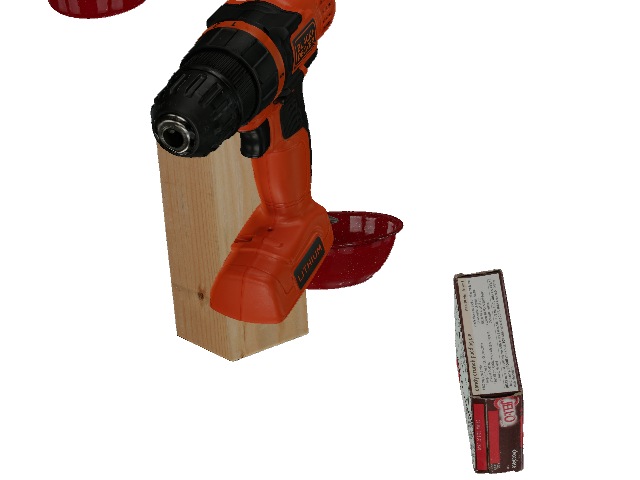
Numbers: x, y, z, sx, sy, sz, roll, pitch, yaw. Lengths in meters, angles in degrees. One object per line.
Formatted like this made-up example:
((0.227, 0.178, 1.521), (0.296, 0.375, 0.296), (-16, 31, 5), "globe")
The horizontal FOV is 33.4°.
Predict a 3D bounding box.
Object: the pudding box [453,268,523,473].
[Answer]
((0.117, 0.091, 0.742), (0.039, 0.090, 0.113), (-6, 44, 3), "pudding box")

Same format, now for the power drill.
((-0.037, -0.045, 0.622), (0.057, 0.188, 0.184), (13, 38, 18), "power drill")

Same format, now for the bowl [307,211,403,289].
((0.007, 0.012, 1.101), (0.162, 0.055, 0.162), (-4, 13, 1), "bowl")

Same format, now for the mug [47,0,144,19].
((-0.181, -0.216, 0.787), (0.117, 0.081, 0.093), (-3, 38, 3), "mug")

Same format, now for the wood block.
((-0.077, -0.014, 0.932), (0.090, 0.206, 0.091), (-17, 23, -38), "wood block")
